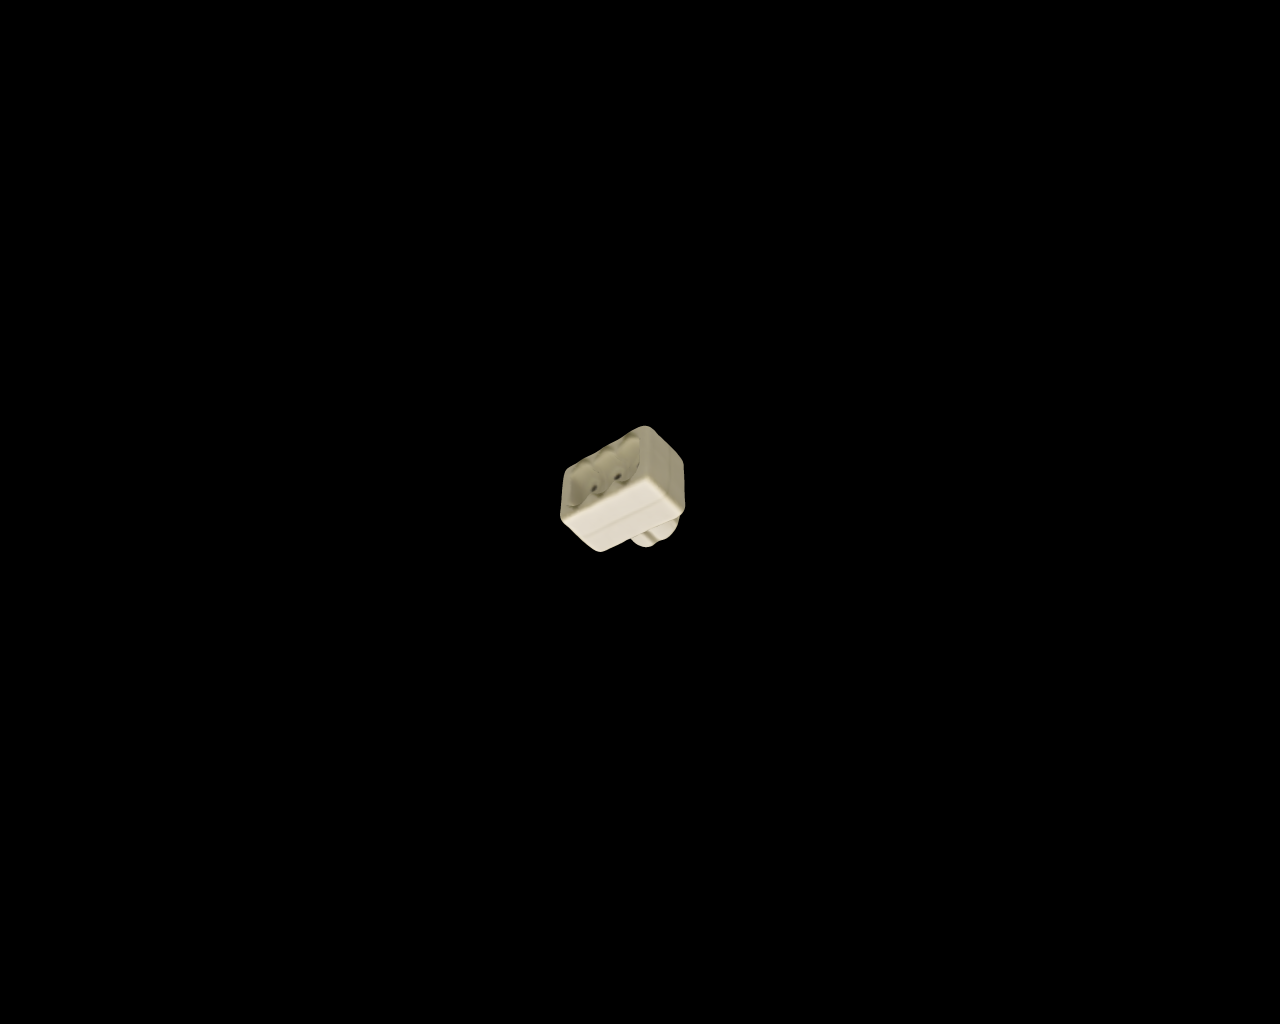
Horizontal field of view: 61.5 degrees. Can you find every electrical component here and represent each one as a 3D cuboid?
[{"bbox_3d":[0.001,-0.003,0.650,0.065,0.047,0.076,-26,-49,25],"label":"electrical component"}]
